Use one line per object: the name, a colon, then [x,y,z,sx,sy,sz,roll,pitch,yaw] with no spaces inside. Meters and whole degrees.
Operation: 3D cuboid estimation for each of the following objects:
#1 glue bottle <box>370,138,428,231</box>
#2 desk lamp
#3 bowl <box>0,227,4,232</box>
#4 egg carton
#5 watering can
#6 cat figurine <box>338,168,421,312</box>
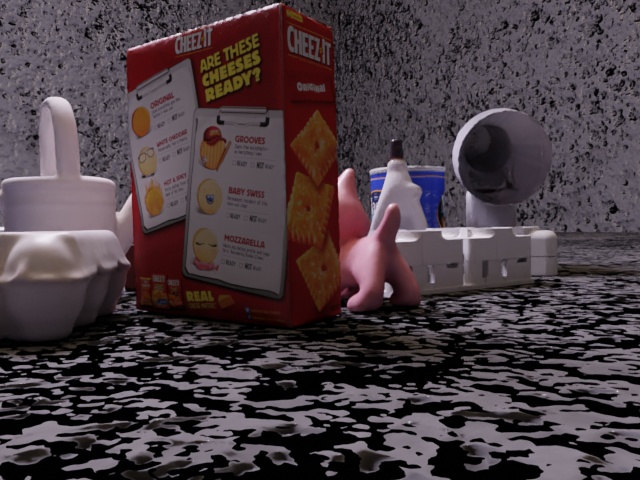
glue bottle: [0.099,-0.041,0.719,0.078,0.173,0.037,-1,2,14]
desk lamp: [0.231,-0.067,0.795,0.118,0.213,0.203,-1,2,1]
bowl: [-0.363,0.022,0.620,0.167,0.075,0.167,-1,2,0]
egg carton: [-0.202,0.028,0.408,0.107,0.069,0.150,-2,2,-5]
watering can: [-0.243,-0.038,0.555,0.100,0.194,0.173,0,3,36]
cat figurine: [0.025,-0.004,0.492,0.067,0.118,0.127,-3,2,-35]
